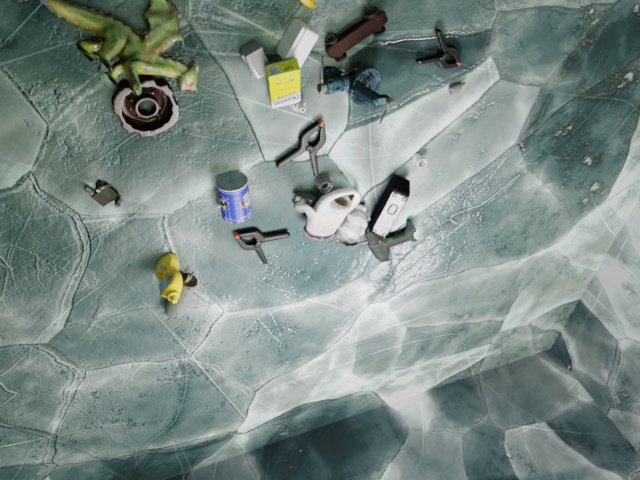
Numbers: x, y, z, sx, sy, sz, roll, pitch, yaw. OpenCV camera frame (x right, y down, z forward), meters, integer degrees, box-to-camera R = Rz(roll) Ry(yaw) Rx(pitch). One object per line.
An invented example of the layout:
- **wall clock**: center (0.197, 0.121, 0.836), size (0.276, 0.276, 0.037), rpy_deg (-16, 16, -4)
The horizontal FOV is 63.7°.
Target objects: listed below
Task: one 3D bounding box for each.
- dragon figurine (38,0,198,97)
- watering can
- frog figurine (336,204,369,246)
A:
- **dragon figurine**: center (-0.460, -0.513, 1.265), size (0.404, 0.245, 0.123), rpy_deg (49, -14, -28)
- **watering can**: center (0.006, -0.093, 1.842), size (0.350, 0.105, 0.219), rpy_deg (-16, -33, -43)
- **frog figurine**: center (0.124, -0.062, 2.005), size (0.138, 0.159, 0.123), rpy_deg (-5, 5, -22)
